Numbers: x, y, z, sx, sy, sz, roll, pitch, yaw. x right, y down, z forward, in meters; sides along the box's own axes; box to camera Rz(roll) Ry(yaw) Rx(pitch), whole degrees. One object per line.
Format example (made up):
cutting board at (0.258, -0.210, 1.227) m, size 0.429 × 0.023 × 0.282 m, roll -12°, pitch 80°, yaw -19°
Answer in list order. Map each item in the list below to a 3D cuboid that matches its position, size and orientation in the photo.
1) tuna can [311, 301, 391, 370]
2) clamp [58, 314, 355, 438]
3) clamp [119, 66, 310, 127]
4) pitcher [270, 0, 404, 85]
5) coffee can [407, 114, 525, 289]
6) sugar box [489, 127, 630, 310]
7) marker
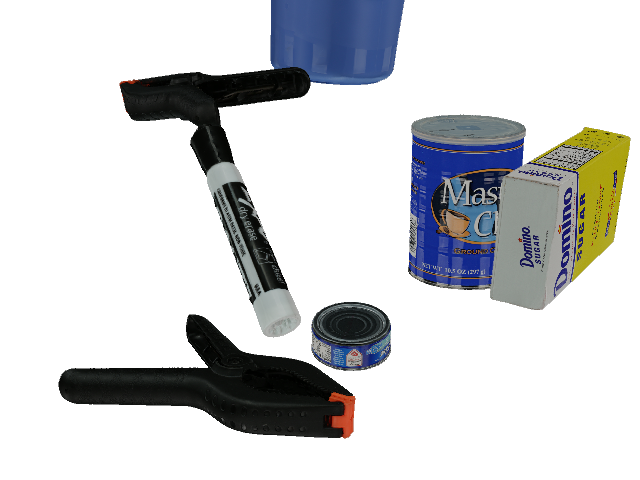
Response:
tuna can at (0.033, 0.101, 1.137) m, size 0.086 × 0.034 × 0.086 m, roll -1°, pitch 29°, yaw 0°
clamp at (-0.065, 0.102, 0.801) m, size 0.210 × 0.036 × 0.164 m, roll 9°, pitch 18°, yaw 22°
clamp at (-0.095, -0.121, 0.877) m, size 0.120 × 0.039 × 0.172 m, roll -17°, pitch 22°, yaw -39°
pitcher at (0.024, -0.255, 0.882) m, size 0.145 × 0.243 × 0.149 m, roll 8°, pitch 19°, yaw 10°
coffee can at (0.133, -0.037, 0.984) m, size 0.103 × 0.140 × 0.103 m, roll 0°, pitch 18°, yaw 0°
sugar box at (0.180, -0.020, 0.787) m, size 0.048 × 0.093 × 0.176 m, roll 13°, pitch 23°, yaw 25°
marker at (-0.038, -0.009, 0.516) m, size 0.020 × 0.121 × 0.020 m, roll -18°, pitch -30°, yaw -11°
